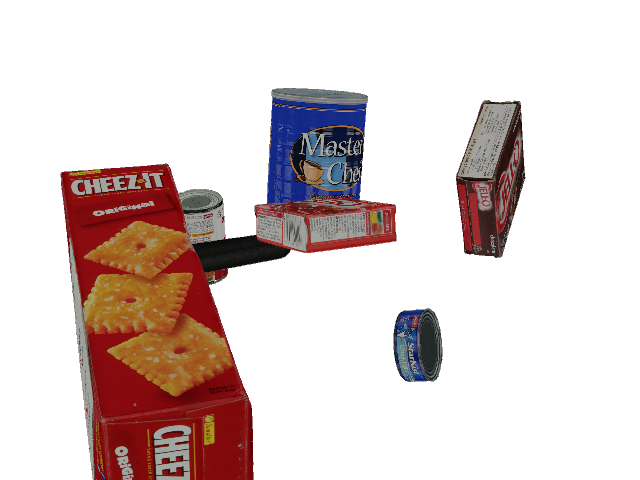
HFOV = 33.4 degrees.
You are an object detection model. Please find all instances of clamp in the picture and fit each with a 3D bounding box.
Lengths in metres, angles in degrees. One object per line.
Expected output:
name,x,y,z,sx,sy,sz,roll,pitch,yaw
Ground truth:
clamp,-0.151,0.012,0.986,0.165,0.036,0.209,25,38,31

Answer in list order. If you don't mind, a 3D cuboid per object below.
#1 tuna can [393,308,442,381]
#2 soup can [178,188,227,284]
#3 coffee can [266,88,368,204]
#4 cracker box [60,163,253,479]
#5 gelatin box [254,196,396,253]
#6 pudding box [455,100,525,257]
tuna can,0.115,0.123,1.256,0.034,0.086,0.086,-5,-2,23
soup can,-0.150,-0.004,1.312,0.068,0.102,0.068,-1,26,0
coffee can,-0.005,-0.088,1.143,0.103,0.140,0.103,4,12,-1
cracker box,-0.089,0.080,0.566,0.072,0.164,0.214,-7,34,-14
gelatin box,0.002,-0.013,0.776,0.073,0.030,0.089,-7,9,-26
pudding box,0.151,-0.055,0.938,0.039,0.090,0.113,5,45,18
